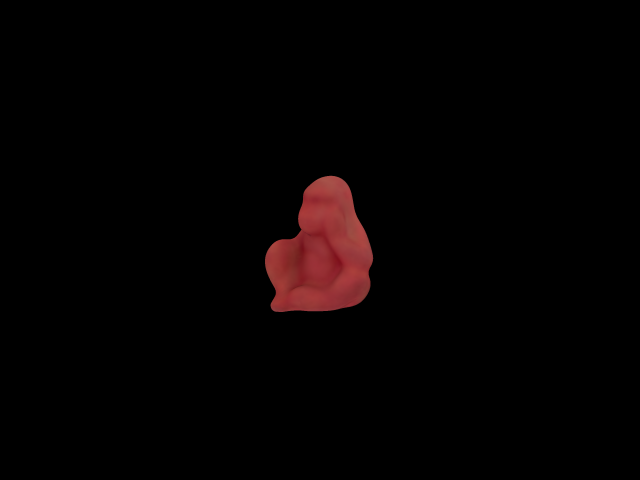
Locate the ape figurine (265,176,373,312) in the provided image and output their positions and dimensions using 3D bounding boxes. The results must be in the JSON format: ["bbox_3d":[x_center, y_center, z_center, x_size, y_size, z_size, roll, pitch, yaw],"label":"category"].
[{"bbox_3d":[0.004,0.001,0.400,0.077,0.092,0.076,6,9,43],"label":"ape figurine"}]
